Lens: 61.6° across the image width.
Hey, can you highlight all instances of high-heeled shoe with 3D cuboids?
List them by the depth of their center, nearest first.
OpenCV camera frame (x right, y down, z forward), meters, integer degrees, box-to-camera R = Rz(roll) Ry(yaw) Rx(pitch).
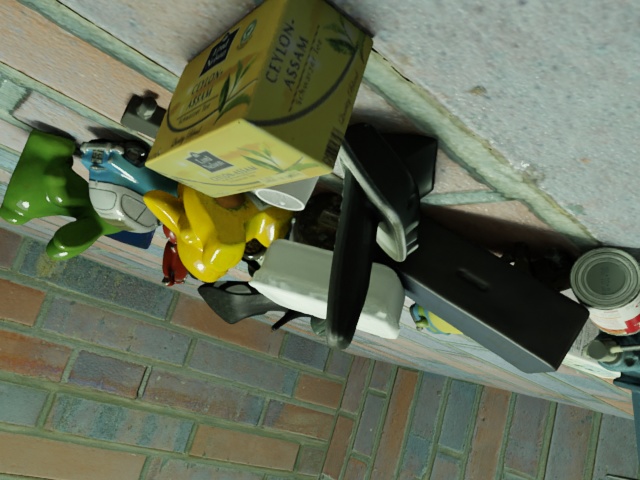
[{"bbox_3d":[-0.098,0.087,0.951,0.249,0.145,0.086,18,132,37],"label":"high-heeled shoe"}]

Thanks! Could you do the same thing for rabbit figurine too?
[{"bbox_3d":[-0.140,-0.014,0.657,0.162,0.122,0.173,41,142,8],"label":"rabbit figurine"},{"bbox_3d":[-0.340,-0.054,0.755,0.170,0.159,0.121,21,155,-23],"label":"rabbit figurine"}]

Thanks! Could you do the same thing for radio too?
[{"bbox_3d":[0.163,0.056,0.602,0.230,0.073,0.131,34,172,18],"label":"radio"}]

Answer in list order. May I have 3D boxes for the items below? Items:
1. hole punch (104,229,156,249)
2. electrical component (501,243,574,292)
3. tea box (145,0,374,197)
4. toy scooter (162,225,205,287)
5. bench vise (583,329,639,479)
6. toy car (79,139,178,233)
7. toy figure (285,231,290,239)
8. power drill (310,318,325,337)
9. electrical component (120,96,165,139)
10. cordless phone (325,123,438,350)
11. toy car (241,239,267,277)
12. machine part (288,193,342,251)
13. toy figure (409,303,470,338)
[{"bbox_3d":[-0.314,-0.048,0.878,0.142,0.092,0.116,24,161,-13],"label":"hole punch"},{"bbox_3d":[0.251,0.035,0.617,0.078,0.045,0.102,-31,140,33],"label":"electrical component"},{"bbox_3d":[-0.051,-0.090,0.373,0.068,0.098,0.170,25,163,-31],"label":"tea box"},{"bbox_3d":[-0.230,0.031,0.980,0.075,0.135,0.183,8,165,29],"label":"toy scooter"},{"bbox_3d":[0.408,0.189,0.654,0.223,0.240,0.129,8,171,-41],"label":"bench vise"},{"bbox_3d":[-0.242,-0.062,0.704,0.109,0.103,0.161,9,166,27],"label":"toy car"},{"bbox_3d":[-0.078,0.007,0.877,0.064,0.058,0.154,55,169,6],"label":"toy figure"},{"bbox_3d":[0.021,0.102,1.030,0.207,0.086,0.232,24,140,-25],"label":"power drill"},{"bbox_3d":[-0.170,-0.120,0.556,0.063,0.021,0.094,24,164,-27],"label":"electrical component"},{"bbox_3d":[0.043,0.008,0.465,0.089,0.184,0.146,9,164,12],"label":"cordless phone"},{"bbox_3d":[-0.124,-0.009,0.771,0.202,0.056,0.073,34,157,27],"label":"toy car"},{"bbox_3d":[-0.001,-0.002,0.697,0.079,0.079,0.243,18,167,-3],"label":"machine part"},{"bbox_3d":[0.215,0.120,0.907,0.089,0.082,0.180,21,168,-24],"label":"toy figure"}]
